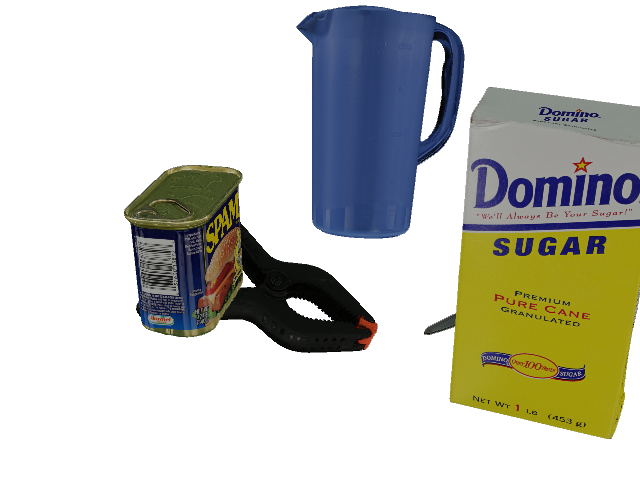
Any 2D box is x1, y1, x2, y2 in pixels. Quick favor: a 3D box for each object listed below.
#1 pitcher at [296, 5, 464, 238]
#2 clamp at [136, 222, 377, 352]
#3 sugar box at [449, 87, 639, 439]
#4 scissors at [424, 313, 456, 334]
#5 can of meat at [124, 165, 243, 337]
[{"bbox_3d":[0.061,-0.129,1.155,0.149,0.243,0.144,7,10,25],"label":"pitcher"},{"bbox_3d":[-0.053,0.052,0.961,0.210,0.036,0.164,28,45,4],"label":"clamp"},{"bbox_3d":[0.119,0.014,0.551,0.093,0.176,0.048,10,35,18],"label":"sugar box"},{"bbox_3d":[0.152,0.041,0.942,0.201,0.016,0.096,-7,35,-28],"label":"scissors"},{"bbox_3d":[-0.088,0.006,0.719,0.057,0.084,0.102,4,24,13],"label":"can of meat"}]
